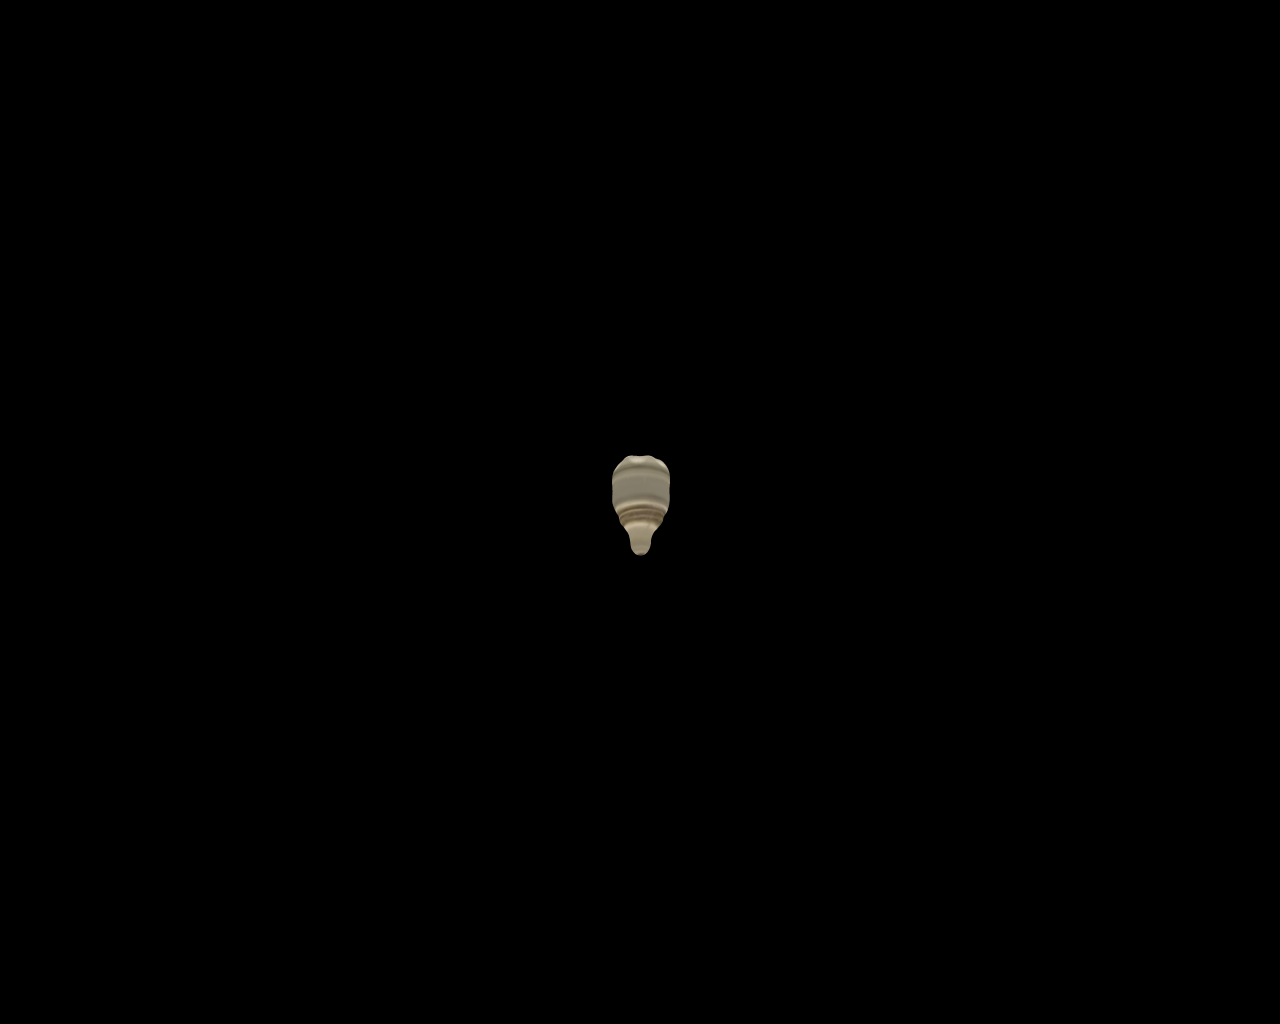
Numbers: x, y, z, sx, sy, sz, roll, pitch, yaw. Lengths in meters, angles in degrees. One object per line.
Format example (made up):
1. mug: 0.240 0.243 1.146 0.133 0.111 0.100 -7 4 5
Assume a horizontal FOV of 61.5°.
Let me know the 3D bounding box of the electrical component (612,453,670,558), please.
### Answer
1. electrical component: 0.001 -0.003 0.650 0.035 0.061 0.035 0 -22 0
